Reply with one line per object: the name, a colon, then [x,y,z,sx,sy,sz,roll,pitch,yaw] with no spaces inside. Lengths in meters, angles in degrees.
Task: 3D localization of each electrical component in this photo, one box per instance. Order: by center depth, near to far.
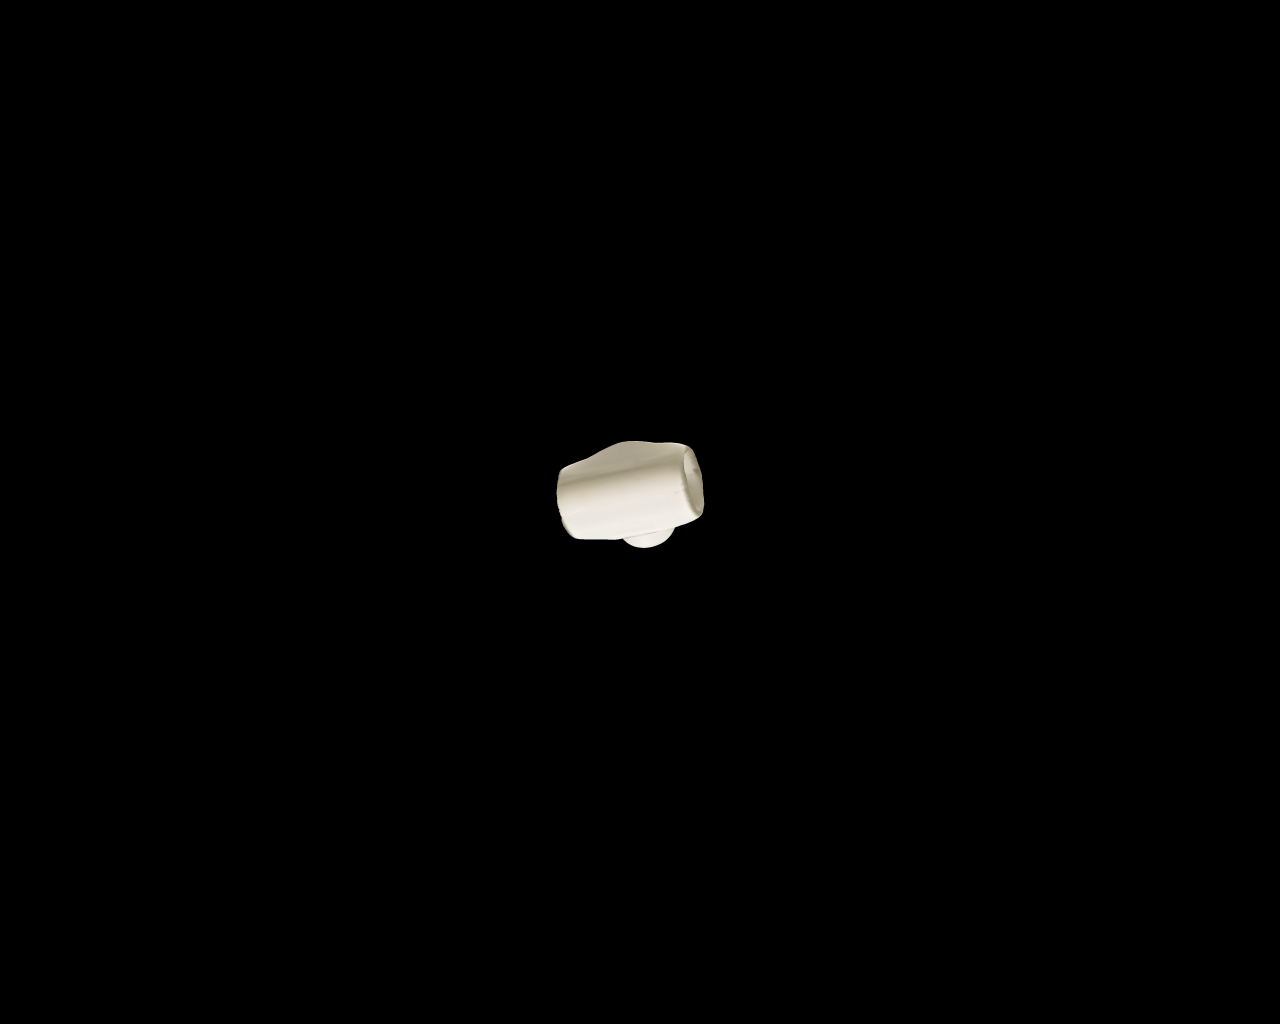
electrical component: [0.001,-0.003,0.650,0.077,0.043,0.079,-11,-35,16]
